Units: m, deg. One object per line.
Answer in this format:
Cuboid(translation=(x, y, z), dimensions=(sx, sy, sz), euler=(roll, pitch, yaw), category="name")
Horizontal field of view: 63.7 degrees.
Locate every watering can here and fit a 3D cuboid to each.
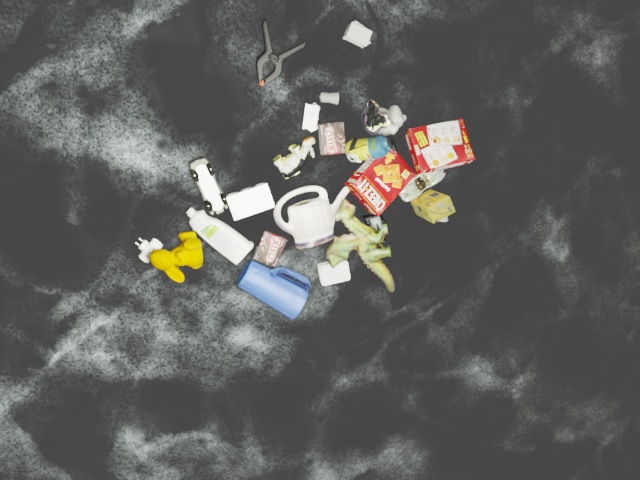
Cuboid(translation=(0.006, -0.093, 1.852), dimensions=(0.349, 0.105, 0.222), euler=(-16, 105, -18), category="watering can")

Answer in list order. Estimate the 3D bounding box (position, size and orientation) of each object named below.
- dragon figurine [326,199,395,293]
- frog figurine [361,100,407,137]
Cuboid(translation=(0.142, 0.041, 1.864), dimensions=(0.243, 0.124, 0.403), euler=(-8, 115, 2), category="dragon figurine")
Cuboid(translation=(0.228, -0.429, 1.834), dimensions=(0.139, 0.160, 0.121), euler=(36, 116, 23), category="frog figurine")
